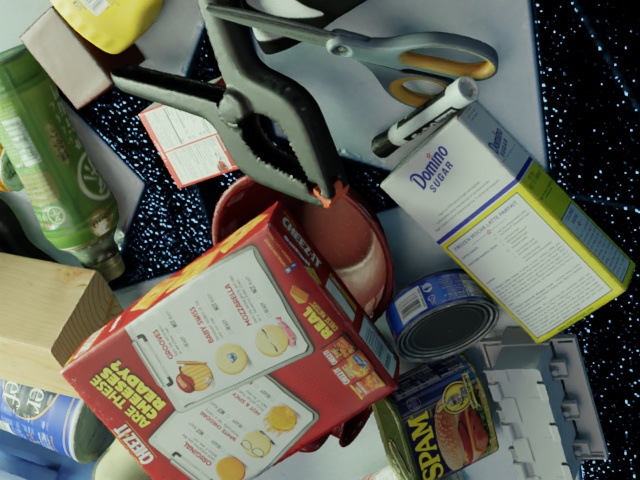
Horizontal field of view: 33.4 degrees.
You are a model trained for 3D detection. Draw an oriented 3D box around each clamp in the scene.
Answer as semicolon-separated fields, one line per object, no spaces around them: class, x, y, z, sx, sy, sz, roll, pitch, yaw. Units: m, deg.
clamp;-0.065;-0.101;0.792;0.210;0.036;0.165;50;139;-3
clamp;-0.319;0.014;1.065;0.120;0.039;0.171;-33;102;36

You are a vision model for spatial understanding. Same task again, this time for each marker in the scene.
marker;0.073;-0.087;0.779;0.020;0.020;0.121;48;148;-8

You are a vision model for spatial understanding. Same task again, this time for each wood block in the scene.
wood block;-0.295;0.073;1.000;0.206;0.090;0.090;9;144;24

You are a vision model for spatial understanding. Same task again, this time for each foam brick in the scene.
foam brick;-0.194;-0.157;0.875;0.051;0.052;0.078;-30;103;38

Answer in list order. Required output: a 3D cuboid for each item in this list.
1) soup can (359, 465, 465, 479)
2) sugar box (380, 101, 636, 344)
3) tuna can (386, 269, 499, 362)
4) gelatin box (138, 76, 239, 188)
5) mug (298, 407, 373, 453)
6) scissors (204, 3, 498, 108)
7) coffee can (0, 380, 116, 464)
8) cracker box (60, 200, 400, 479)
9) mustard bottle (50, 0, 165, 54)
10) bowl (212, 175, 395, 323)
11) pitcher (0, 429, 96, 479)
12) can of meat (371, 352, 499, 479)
soup can;0.077;0.239;0.983;0.068;0.068;0.102;48;129;-8
sugar box;0.140;-0.012;0.799;0.176;0.048;0.093;47;130;-2
tuna can;0.096;0.060;0.845;0.086;0.086;0.034;-53;44;40
gelatin box;-0.096;-0.089;0.882;0.089;0.030;0.073;-15;111;35
mug;0.000;0.130;0.925;0.082;0.117;0.093;24;152;18
scissors;0.022;-0.126;0.749;0.202;0.016;0.096;7;156;2
coffee can;-0.281;0.157;1.096;0.140;0.102;0.103;17;127;18
cracker box;-0.068;0.096;0.846;0.214;0.072;0.164;-35;101;17
mustard bottle;-0.126;-0.225;0.789;0.192;0.058;0.096;-32;104;39
bowl;-0.006;0.001;0.877;0.162;0.055;0.162;14;126;20
pitcher;-0.308;0.258;1.158;0.243;0.149;0.145;13;113;16
can of meat;0.096;0.152;0.897;0.057;0.083;0.102;41;151;60
